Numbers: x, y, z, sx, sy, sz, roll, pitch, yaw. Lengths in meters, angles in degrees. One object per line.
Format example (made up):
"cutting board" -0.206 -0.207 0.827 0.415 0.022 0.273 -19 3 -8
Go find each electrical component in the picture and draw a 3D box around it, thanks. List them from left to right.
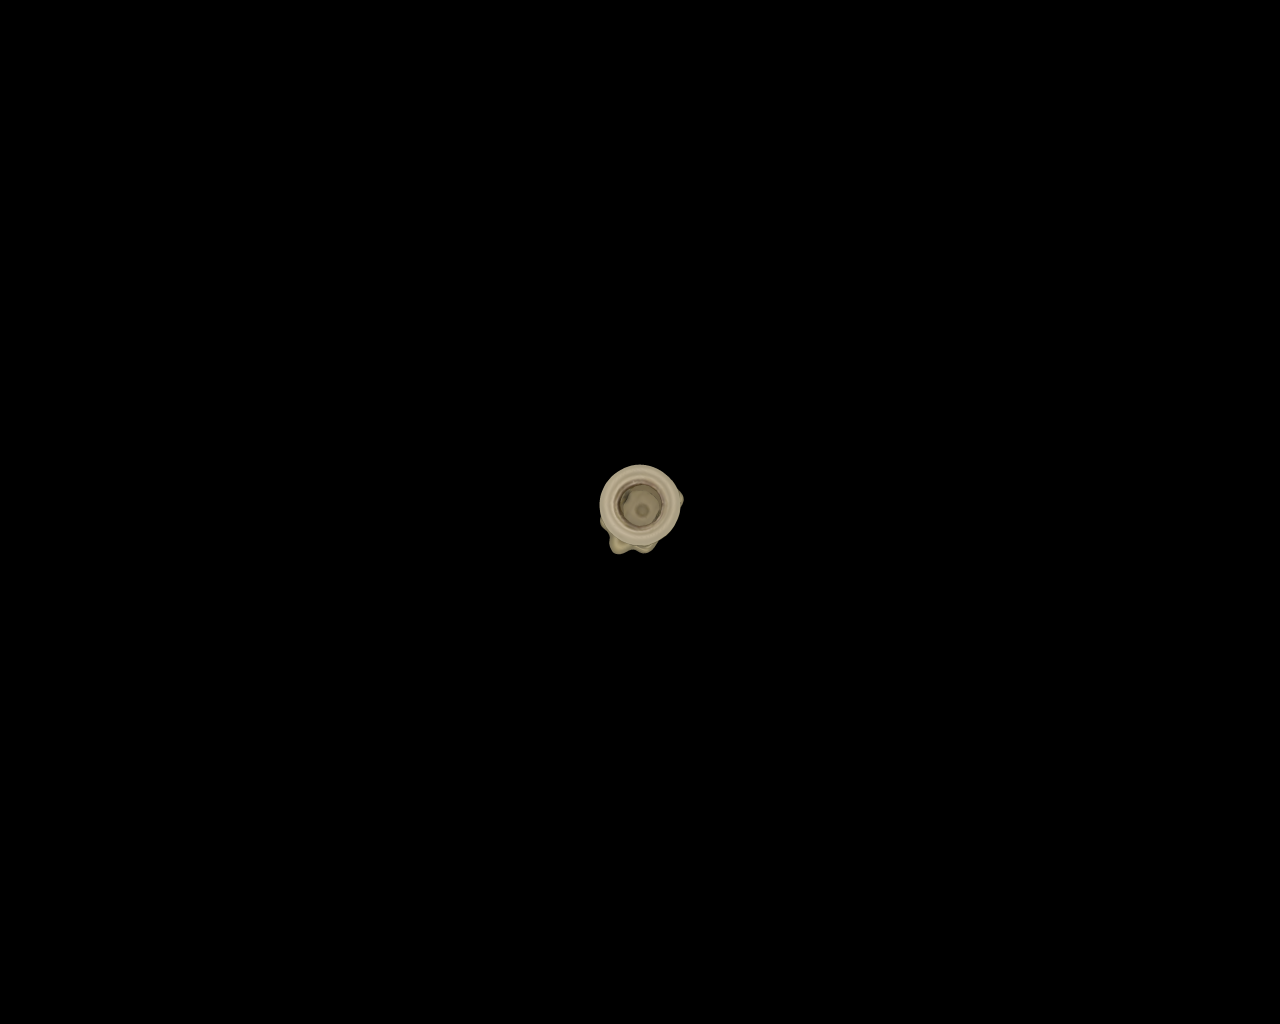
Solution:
"electrical component" 0.001 -0.003 0.650 0.048 0.066 0.055 32 -4 2
